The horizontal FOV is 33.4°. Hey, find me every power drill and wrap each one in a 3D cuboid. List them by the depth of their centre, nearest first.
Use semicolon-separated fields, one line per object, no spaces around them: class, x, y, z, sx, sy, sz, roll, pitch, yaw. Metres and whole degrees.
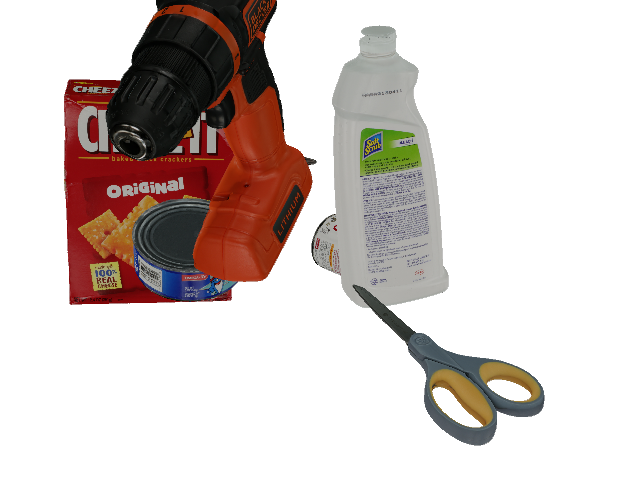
power drill;-0.056;-0.063;0.618;0.057;0.184;0.188;12;-40;17

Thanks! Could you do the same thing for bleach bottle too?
bleach bottle;0.062;-0.066;0.952;0.102;0.251;0.068;-12;28;-16

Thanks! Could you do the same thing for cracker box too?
cracker box;-0.166;-0.045;1.048;0.164;0.214;0.072;0;22;-9

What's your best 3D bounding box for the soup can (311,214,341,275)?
soup can;0.048;0.015;1.209;0.102;0.068;0.068;23;15;40

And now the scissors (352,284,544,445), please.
scissors;0.097;0.083;0.810;0.096;0.016;0.202;-5;31;-14

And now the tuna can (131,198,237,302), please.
tuna can;-0.098;0.007;0.804;0.086;0.034;0.086;3;39;-3
